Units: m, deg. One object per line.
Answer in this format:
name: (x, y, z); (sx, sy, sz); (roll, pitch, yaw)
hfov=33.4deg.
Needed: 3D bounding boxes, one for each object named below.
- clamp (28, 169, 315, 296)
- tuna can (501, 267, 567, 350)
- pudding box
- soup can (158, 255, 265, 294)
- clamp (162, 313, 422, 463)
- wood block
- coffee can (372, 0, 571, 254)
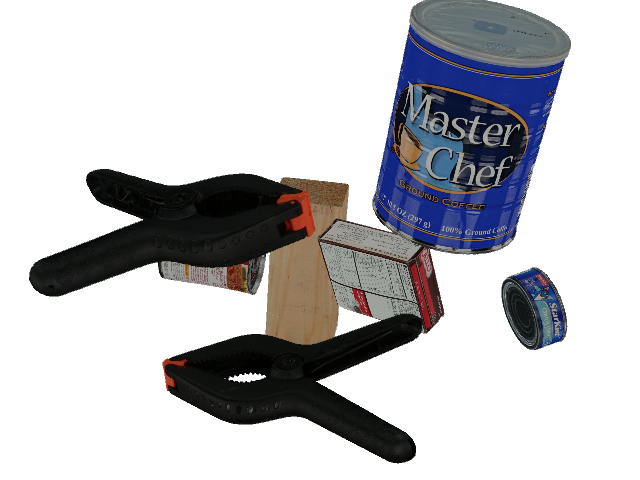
clamp: (-0.092, -0.005, 0.655); (0.172, 0.039, 0.120); (0, 42, 22)
tuna can: (0.230, 0.075, 1.158); (0.033, 0.086, 0.086); (-18, 4, -13)
pudding box: (0.058, 0.033, 1.022); (0.114, 0.090, 0.039); (14, 44, 36)
soup can: (-0.115, 0.017, 1.142); (0.102, 0.068, 0.068); (9, 1, 9)
clamp: (-0.017, 0.104, 0.841); (0.210, 0.036, 0.164); (4, 31, 13)
wood block: (-0.018, 0.032, 1.389); (0.090, 0.206, 0.090); (6, 23, 4)
coffee can: (0.097, -0.077, 0.706); (0.102, 0.140, 0.103); (7, 31, -5)
